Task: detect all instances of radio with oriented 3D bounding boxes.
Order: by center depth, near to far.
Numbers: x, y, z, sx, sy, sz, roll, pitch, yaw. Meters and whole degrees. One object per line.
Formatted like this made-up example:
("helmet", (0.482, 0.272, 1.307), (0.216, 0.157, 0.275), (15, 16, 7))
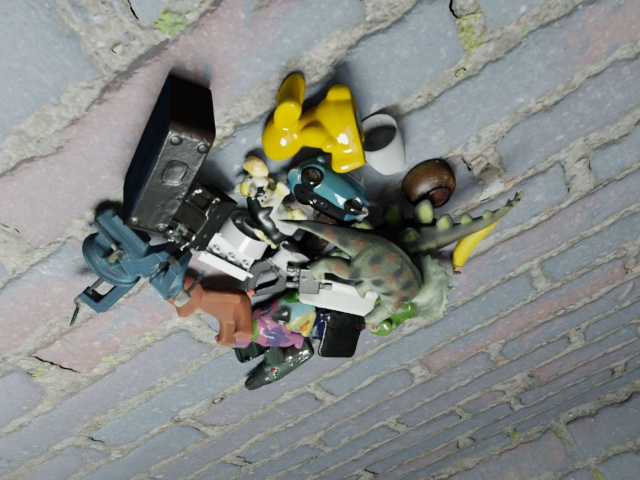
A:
("radio", (-0.239, -0.124, 0.836), (0.073, 0.131, 0.229), (13, 130, -30))

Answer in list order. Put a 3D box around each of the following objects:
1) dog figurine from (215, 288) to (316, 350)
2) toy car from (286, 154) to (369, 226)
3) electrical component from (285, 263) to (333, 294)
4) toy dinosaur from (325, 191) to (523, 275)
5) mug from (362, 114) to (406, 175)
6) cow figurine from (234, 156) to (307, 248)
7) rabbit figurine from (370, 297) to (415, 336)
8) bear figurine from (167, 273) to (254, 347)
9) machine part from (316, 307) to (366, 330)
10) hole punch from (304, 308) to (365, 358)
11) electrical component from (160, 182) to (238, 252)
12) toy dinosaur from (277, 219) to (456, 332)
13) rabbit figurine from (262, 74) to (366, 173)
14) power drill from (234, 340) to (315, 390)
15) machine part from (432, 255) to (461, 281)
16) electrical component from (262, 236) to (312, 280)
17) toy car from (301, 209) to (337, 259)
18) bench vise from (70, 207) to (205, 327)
("dog figurine", (-0.136, 0.188, 1.256), (0.219, 0.108, 0.191), (3, 136, -22))
("toy car", (0.026, -0.103, 0.982), (0.162, 0.103, 0.109), (29, 160, 2))
("electrical component", (-0.020, 0.074, 1.046), (0.094, 0.021, 0.063), (5, 120, -2))
("toy dinosaur", (0.192, 0.002, 1.128), (0.472, 0.105, 0.198), (-18, 146, 19))
("mug", (0.108, -0.160, 0.983), (0.110, 0.081, 0.107), (-24, 146, 17))
("cow figurine", (-0.103, -0.067, 0.975), (0.098, 0.068, 0.167), (-47, 123, -17))
("rabbit figurine", (0.213, 0.170, 1.335), (0.170, 0.121, 0.159), (-6, 174, 18))
("bear figurine", (-0.244, 0.142, 1.131), (0.195, 0.132, 0.120), (17, 149, -35))
("machine part", (0.051, 0.194, 1.377), (0.179, 0.056, 0.179), (-12, 140, -11))
("hole punch", (0.032, 0.212, 1.290), (0.142, 0.092, 0.115), (12, 100, -31))
("electrical component", (-0.207, -0.039, 0.950), (0.115, 0.058, 0.134), (-53, 175, 6))
("toy dinosaur", (0.115, 0.049, 1.023), (0.192, 0.131, 0.404), (-31, 132, 21))
("rabbit figurine", (-0.021, -0.180, 0.883), (0.173, 0.122, 0.162), (-10, 140, 18))
("power drill", (-0.141, 0.316, 1.414), (0.232, 0.086, 0.207), (-29, 137, 8))
("machine part", (0.232, 0.076, 1.300), (0.243, 0.079, 0.079), (-1, 137, -21))
("electrical component", (-0.049, 0.042, 1.067), (0.119, 0.048, 0.075), (33, 117, -20))
("toy car", (-0.002, -0.003, 1.135), (0.089, 0.053, 0.202), (16, 130, -31))
("bench vise", (-0.353, 0.064, 0.981), (0.240, 0.129, 0.223), (-39, 112, 19))
